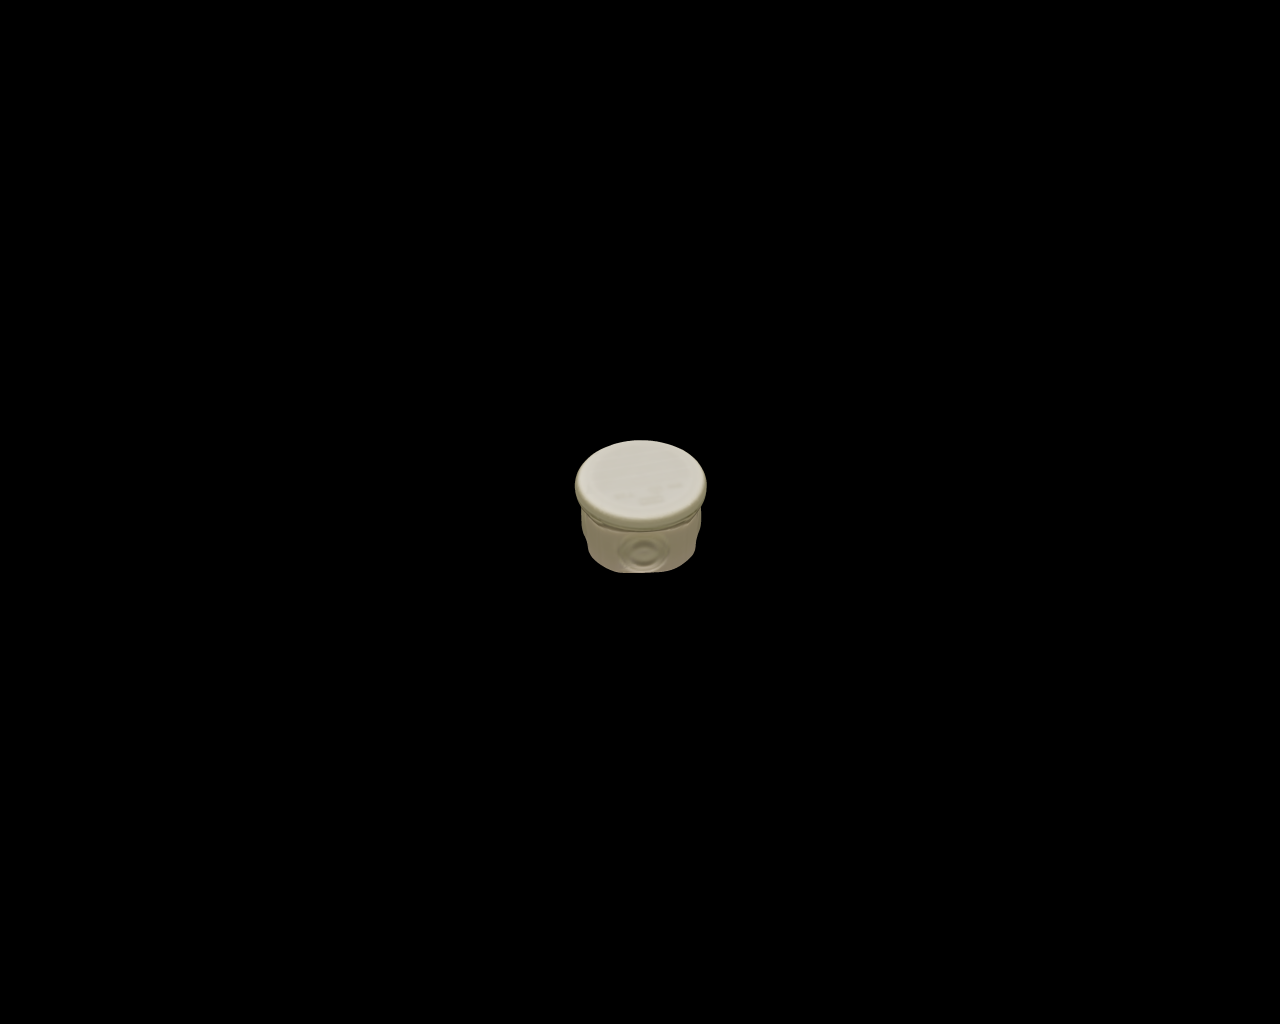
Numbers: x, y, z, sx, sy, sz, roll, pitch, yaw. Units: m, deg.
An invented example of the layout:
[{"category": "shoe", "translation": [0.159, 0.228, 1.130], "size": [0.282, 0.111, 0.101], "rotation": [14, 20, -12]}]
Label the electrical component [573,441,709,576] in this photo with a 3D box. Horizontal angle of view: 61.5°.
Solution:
[{"category": "electrical component", "translation": [0.001, -0.003, 0.650], "size": [0.080, 0.050, 0.080], "rotation": [0, 40, 0]}]
